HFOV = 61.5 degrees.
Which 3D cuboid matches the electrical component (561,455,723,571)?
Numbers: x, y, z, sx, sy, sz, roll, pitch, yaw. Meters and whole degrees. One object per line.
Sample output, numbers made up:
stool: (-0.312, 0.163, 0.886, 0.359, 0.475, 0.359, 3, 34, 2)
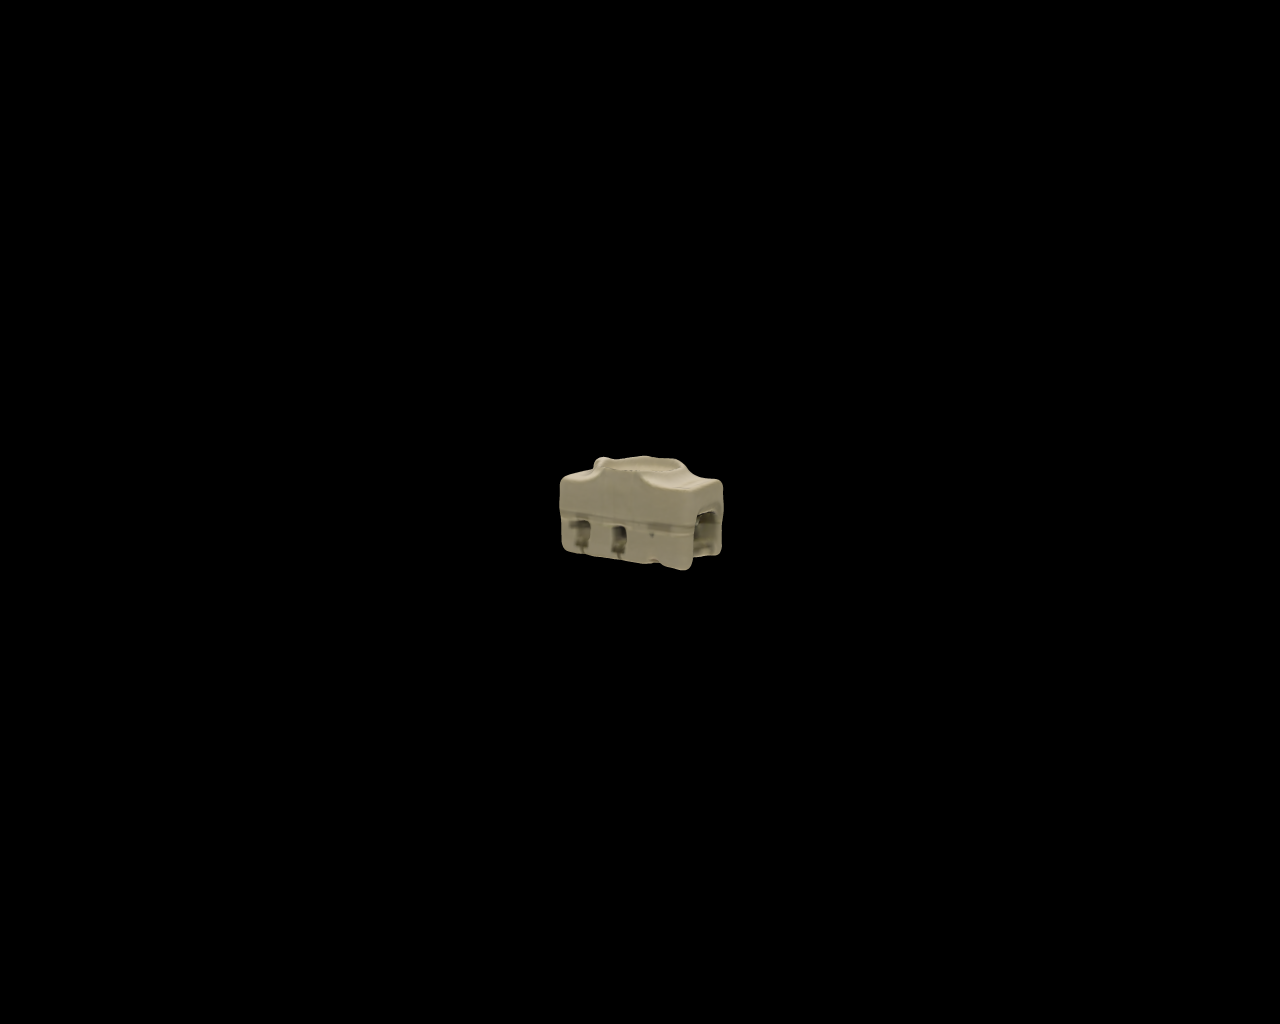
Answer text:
electrical component: (0.001, -0.003, 0.650, 0.089, 0.055, 0.050, 8, 15, 30)
